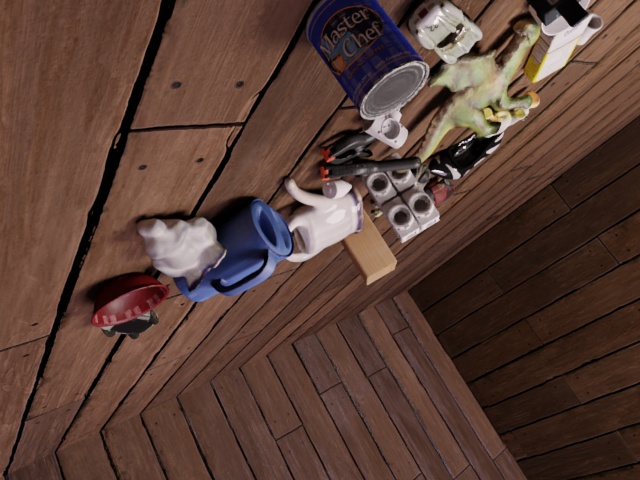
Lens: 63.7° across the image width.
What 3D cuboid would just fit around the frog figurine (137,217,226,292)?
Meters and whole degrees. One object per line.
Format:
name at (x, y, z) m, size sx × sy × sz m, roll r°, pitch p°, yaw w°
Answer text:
frog figurine at (-0.266, 0.003, 0.938) m, size 0.136 × 0.126 × 0.157 m, roll -32°, pitch 129°, yaw 30°

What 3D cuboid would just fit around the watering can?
watering can at (0.004, -0.060, 1.193) m, size 0.226 × 0.105 × 0.340 m, roll -26°, pitch 153°, yaw -19°

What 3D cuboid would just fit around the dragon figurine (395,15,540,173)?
dragon figurine at (0.285, -0.297, 1.048) m, size 0.407 × 0.125 × 0.240 m, roll -37°, pitch 145°, yaw 14°
